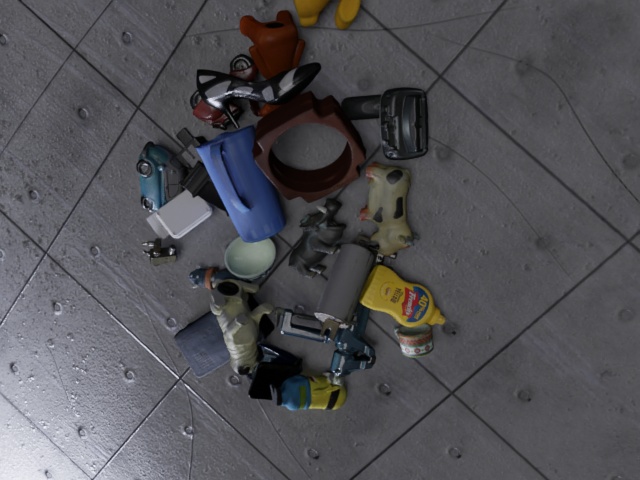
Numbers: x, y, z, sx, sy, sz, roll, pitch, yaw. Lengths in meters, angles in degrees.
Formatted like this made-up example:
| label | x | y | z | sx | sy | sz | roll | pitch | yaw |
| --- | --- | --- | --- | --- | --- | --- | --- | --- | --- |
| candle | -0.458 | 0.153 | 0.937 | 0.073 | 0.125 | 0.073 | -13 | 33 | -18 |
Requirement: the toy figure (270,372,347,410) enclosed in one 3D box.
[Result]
| label | x | y | z | sx | sy | sz | roll | pitch | yaw |
| --- | --- | --- | --- | --- | --- | --- | --- | --- | --- |
| toy figure | -0.025 | 0.362 | 1.273 | 0.180 | 0.082 | 0.089 | -4 | 120 | -18 |

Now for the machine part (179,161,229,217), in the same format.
| label | x | y | z | sx | sy | sz | roll | pitch | yaw |
| --- | --- | --- | --- | --- | --- | --- | --- | --- | --- |
| machine part | -0.246 | -0.114 | 1.228 | 0.138 | 0.039 | 0.084 | 42 | 81 | -31 |

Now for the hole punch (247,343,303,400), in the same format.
| label | x | y | z | sx | sy | sz | roll | pitch | yaw |
| --- | --- | --- | --- | --- | --- | --- | --- | --- | --- |
| hole punch | -0.115 | 0.325 | 1.321 | 0.116 | 0.092 | 0.142 | 14 | 107 | -21 |

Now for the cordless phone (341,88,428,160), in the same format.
| label | x | y | z | sx | sy | sz | roll | pitch | yaw |
| --- | --- | --- | --- | --- | --- | --- | --- | --- | --- |
| cordless phone | 0.129 | -0.238 | 1.117 | 0.184 | 0.089 | 0.146 | 3 | 106 | 27 |

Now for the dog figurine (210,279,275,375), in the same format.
| label | x | y | z | sx | sy | sz | roll | pitch | yaw |
| --- | --- | --- | --- | --- | --- | --- | --- | --- | --- |
| dog figurine | -0.198 | 0.199 | 1.232 | 0.172 | 0.121 | 0.190 | 48 | 135 | 37 |

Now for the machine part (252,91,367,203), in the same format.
| label | x | y | z | sx | sy | sz | roll | pitch | yaw |
| --- | --- | --- | --- | --- | --- | --- | --- | --- | --- |
| machine part | -0.022 | -0.189 | 1.112 | 0.201 | 0.087 | 0.200 | -27 | 130 | 18 |

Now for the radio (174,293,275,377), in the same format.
| label | x | y | z | sx | sy | sz | roll | pitch | yaw |
| --- | --- | --- | --- | --- | --- | --- | --- | --- | --- |
| radio | -0.241 | 0.231 | 1.332 | 0.230 | 0.073 | 0.131 | -33 | 92 | 19 |

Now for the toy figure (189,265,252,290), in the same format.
| label | x | y | z | sx | sy | sz | roll | pitch | yaw |
| --- | --- | --- | --- | --- | --- | --- | --- | --- | --- |
| toy figure | -0.245 | 0.098 | 1.306 | 0.155 | 0.064 | 0.057 | 5 | 143 | 19 |

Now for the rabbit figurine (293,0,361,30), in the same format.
| label | x | y | z | sx | sy | sz | roll | pitch | yaw |
| --- | --- | --- | --- | --- | --- | --- | --- | --- | --- |
| rabbit figurine | 0.027 | -0.500 | 1.054 | 0.173 | 0.122 | 0.162 | -22 | 100 | 1 |

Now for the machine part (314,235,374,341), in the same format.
| label | x | y | z | sx | sy | sz | roll | pitch | yaw |
| --- | --- | --- | --- | --- | --- | --- | --- | --- | --- |
| machine part | 0.053 | 0.095 | 1.143 | 0.079 | 0.079 | 0.243 | 18 | 69 | 11 |

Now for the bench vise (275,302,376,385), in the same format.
| label | x | y | z | sx | sy | sz | roll | pitch | yaw |
| --- | --- | --- | --- | --- | --- | --- | --- | --- | --- |
| bench vise | 0.011 | 0.208 | 1.218 | 0.241 | 0.129 | 0.223 | 13 | 99 | -6 |

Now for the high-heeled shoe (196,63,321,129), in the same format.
| label | x | y | z | sx | sy | sz | roll | pitch | yaw |
| --- | --- | --- | --- | --- | --- | --- | --- | --- | --- |
| high-heeled shoe | -0.127 | -0.324 | 1.056 | 0.249 | 0.086 | 0.145 | -27 | 95 | 20 |

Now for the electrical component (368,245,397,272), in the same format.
| label | x | y | z | sx | sy | sz | roll | pitch | yaw |
| --- | --- | --- | --- | --- | --- | --- | --- | --- | --- |
| electrical component | 0.122 | 0.042 | 1.207 | 0.094 | 0.021 | 0.063 | 15 | 107 | 12 |

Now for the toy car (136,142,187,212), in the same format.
| label | x | y | z | sx | sy | sz | roll | pitch | yaw |
| --- | --- | --- | --- | --- | --- | --- | --- | --- | --- |
| toy car | -0.366 | -0.145 | 1.258 | 0.103 | 0.109 | 0.161 | 2 | 114 | -2 |

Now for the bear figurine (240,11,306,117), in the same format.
| label | x | y | z | sx | sy | sz | roll | pitch | yaw |
| --- | --- | --- | --- | --- | --- | --- | --- | --- | --- |
| bear figurine | -0.090 | -0.362 | 1.132 | 0.120 | 0.132 | 0.195 | -17 | 134 | -13 |

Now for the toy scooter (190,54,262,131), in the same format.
| label | x | y | z | sx | sy | sz | roll | pitch | yaw |
| --- | --- | --- | --- | --- | --- | --- | --- | --- | --- |
| toy scooter | -0.190 | -0.303 | 1.183 | 0.184 | 0.075 | 0.135 | -36 | 93 | 16 |

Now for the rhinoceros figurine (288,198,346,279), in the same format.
| label | x | y | z | sx | sy | sz | roll | pitch | yaw |
| --- | --- | --- | --- | --- | --- | --- | --- | --- | --- |
| rhinoceros figurine | -0.002 | -0.004 | 1.210 | 0.112 | 0.073 | 0.190 | 38 | 113 | 16 |

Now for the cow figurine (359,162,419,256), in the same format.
| label | x | y | z | sx | sy | sz | roll | pitch | yaw |
| --- | --- | --- | --- | --- | --- | --- | --- | --- | --- |
| cow figurine | 0.152 | -0.060 | 1.144 | 0.127 | 0.085 | 0.194 | 11 | 106 | 19 |

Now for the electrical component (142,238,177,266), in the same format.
| label | x | y | z | sx | sy | sz | roll | pitch | yaw |
| --- | --- | --- | --- | --- | --- | --- | --- | --- | --- |
| electrical component | -0.393 | 0.030 | 1.317 | 0.078 | 0.102 | 0.045 | -10 | 71 | -16 |

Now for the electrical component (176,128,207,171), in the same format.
| label | x | y | z | sx | sy | sz | roll | pitch | yaw |
| --- | --- | --- | --- | --- | --- | --- | --- | --- | --- |
| electrical component | -0.293 | -0.207 | 1.249 | 0.075 | 0.048 | 0.119 | -37 | 94 | 20 |
